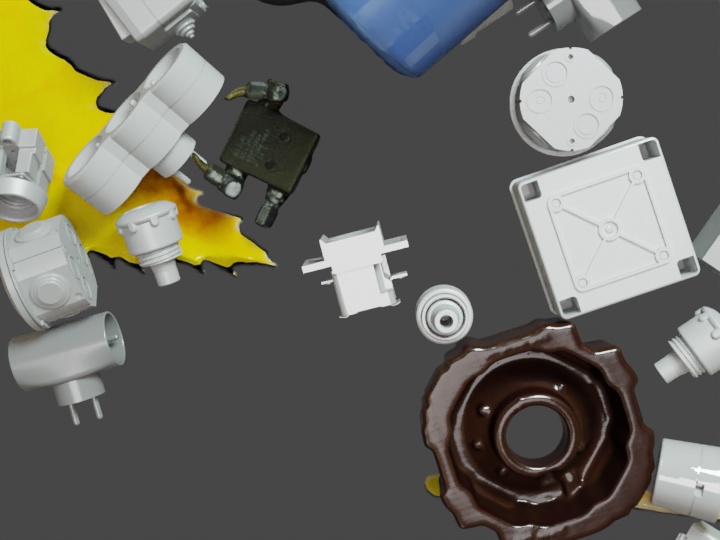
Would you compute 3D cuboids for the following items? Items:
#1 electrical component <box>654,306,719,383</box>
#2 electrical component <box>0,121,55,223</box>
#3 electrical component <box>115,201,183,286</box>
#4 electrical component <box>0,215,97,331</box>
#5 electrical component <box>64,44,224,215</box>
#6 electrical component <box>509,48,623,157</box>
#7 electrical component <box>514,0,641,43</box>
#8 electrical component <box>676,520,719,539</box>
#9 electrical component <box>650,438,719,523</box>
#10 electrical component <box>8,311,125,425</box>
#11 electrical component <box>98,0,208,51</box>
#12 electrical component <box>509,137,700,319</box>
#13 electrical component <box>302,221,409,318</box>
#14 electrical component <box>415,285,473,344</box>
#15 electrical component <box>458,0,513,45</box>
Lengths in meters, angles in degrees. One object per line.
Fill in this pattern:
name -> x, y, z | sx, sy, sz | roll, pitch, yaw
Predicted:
electrical component -> 0.252, 0.061, 0.809 | 0.062, 0.048, 0.048 | -36, 93, 12
electrical component -> -0.256, -0.069, 0.804 | 0.048, 0.066, 0.055 | -2, 62, 2
electrical component -> -0.155, -0.019, 0.818 | 0.048, 0.048, 0.062 | -17, 101, 3
electrical component -> -0.234, 0.001, 0.804 | 0.051, 0.080, 0.080 | -20, 94, -1
electrical component -> -0.149, -0.094, 0.807 | 0.074, 0.052, 0.138 | 40, 95, -26
electrical component -> 0.152, -0.124, 0.792 | 0.080, 0.051, 0.080 | 0, 95, 2
electrical component -> 0.152, -0.201, 0.789 | 0.079, 0.044, 0.077 | -33, 93, 5
electrical component -> 0.251, 0.256, 0.813 | 0.063, 0.079, 0.121 | 31, 96, 29
electrical component -> 0.243, 0.154, 0.794 | 0.047, 0.055, 0.055 | 11, 95, 15
electrical component -> -0.220, 0.079, 0.828 | 0.077, 0.044, 0.079 | -15, 94, 3
electrical component -> -0.160, -0.204, 0.792 | 0.061, 0.061, 0.096 | -37, 93, 5
electrical component -> 0.180, -0.032, 0.797 | 0.109, 0.056, 0.108 | -19, 94, 4
electrical component -> 0.000, 0.000, 0.814 | 0.081, 0.042, 0.063 | -14, 96, 4
electrical component -> 0.063, 0.035, 0.804 | 0.043, 0.062, 0.043 | 0, 95, 2
electrical component -> 0.084, -0.195, 0.795 | 0.046, 0.040, 0.040 | -32, 93, -1
